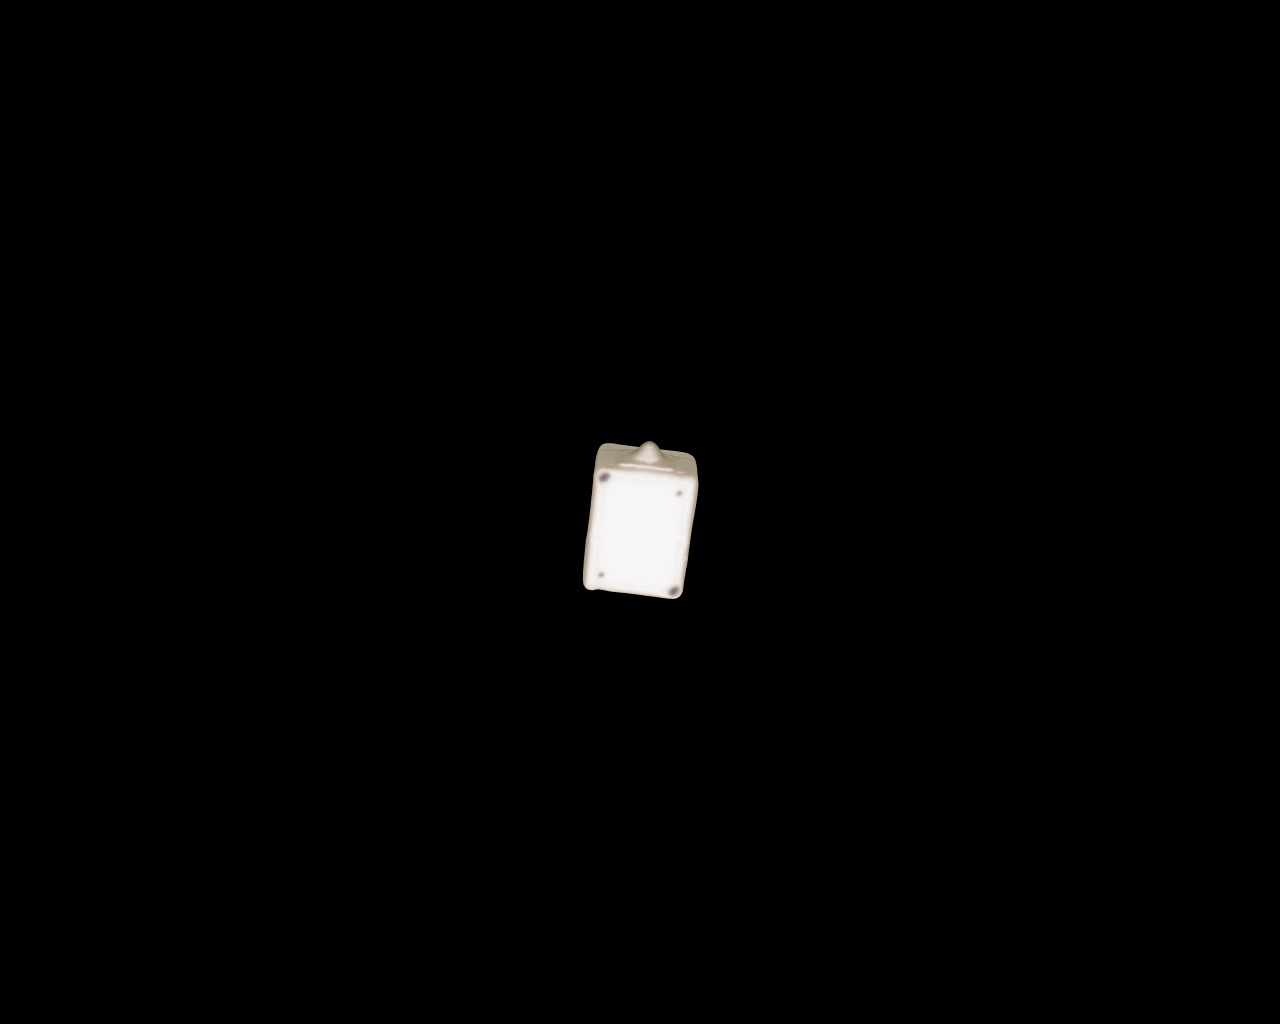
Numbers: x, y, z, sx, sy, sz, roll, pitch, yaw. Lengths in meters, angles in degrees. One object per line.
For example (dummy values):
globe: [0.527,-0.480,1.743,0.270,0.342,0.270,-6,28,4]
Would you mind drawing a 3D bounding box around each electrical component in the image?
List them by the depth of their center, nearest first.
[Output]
electrical component: [0.001,-0.003,0.650,0.062,0.096,0.061,7,20,-2]
